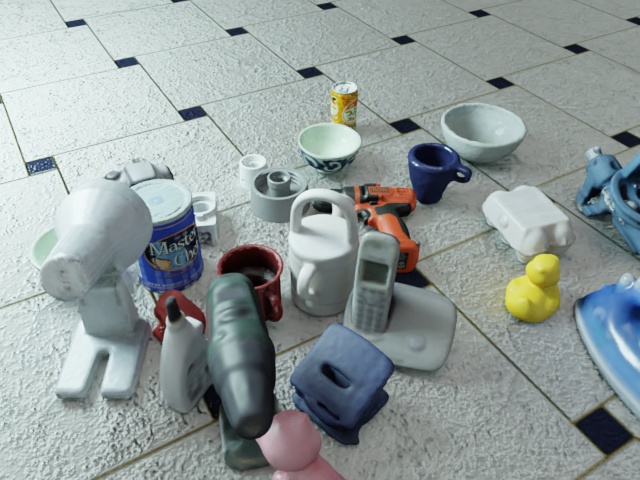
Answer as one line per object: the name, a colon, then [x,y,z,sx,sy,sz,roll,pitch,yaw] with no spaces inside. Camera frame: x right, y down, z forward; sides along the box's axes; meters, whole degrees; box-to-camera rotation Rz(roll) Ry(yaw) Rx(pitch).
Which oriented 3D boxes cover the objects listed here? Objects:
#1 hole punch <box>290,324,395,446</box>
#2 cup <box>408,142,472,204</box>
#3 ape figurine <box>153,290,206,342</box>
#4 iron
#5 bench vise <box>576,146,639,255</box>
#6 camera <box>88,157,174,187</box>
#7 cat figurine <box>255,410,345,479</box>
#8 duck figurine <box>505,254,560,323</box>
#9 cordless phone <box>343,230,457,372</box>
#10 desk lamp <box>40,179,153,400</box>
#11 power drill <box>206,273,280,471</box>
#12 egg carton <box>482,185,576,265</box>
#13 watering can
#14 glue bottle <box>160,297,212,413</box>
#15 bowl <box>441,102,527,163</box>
hole punch: [0.026,0.174,0.696,0.108,0.091,0.101,31,50,30]
cup: [0.209,-0.108,1.015,0.117,0.095,0.092,24,47,24]
ape figurine: [-0.194,0.102,0.771,0.076,0.092,0.077,-7,42,-9]
iron: [0.428,0.124,0.722,0.119,0.141,0.257,-15,44,-17]
bench vise: [0.501,-0.103,0.921,0.122,0.220,0.206,-25,47,-26]
camera: [-0.301,-0.064,0.950,0.143,0.101,0.136,-19,45,-21]
cat figurine: [-0.015,0.233,0.607,0.127,0.118,0.067,32,50,31]
duck figurine: [0.316,0.062,0.832,0.077,0.086,0.105,28,48,28]
cordless phone: [0.106,0.076,0.737,0.147,0.185,0.094,10,42,11]
desk lamp: [-0.280,0.058,0.727,0.118,0.214,0.203,-1,42,-2]
power drill: [-0.080,0.157,0.624,0.076,0.208,0.229,-9,42,-11]
egg carton: [0.341,-0.029,0.948,0.107,0.069,0.150,-13,43,-15]
watering can: [0.005,0.002,0.811,0.101,0.194,0.172,-1,42,-2]
glue bottle: [-0.162,0.129,0.680,0.037,0.173,0.078,19,45,20]
bowl: [0.319,-0.202,1.139,0.167,0.075,0.167,1,41,0]
